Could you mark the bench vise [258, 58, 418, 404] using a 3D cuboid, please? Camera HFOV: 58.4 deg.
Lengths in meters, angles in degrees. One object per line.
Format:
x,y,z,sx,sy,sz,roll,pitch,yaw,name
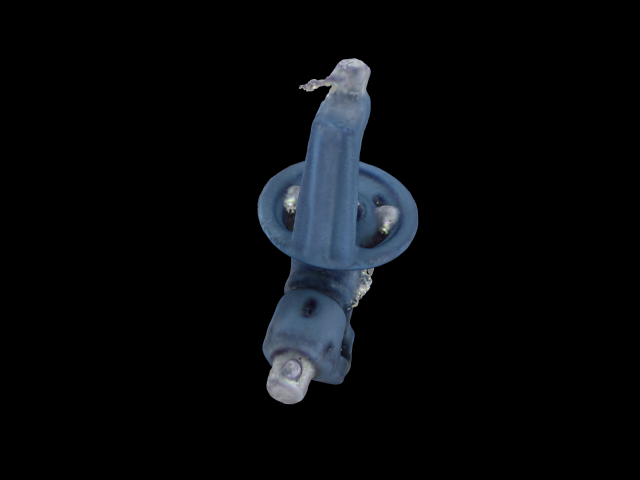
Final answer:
0.016,0.001,0.400,0.121,0.220,0.207,-3,61,-1,bench vise
